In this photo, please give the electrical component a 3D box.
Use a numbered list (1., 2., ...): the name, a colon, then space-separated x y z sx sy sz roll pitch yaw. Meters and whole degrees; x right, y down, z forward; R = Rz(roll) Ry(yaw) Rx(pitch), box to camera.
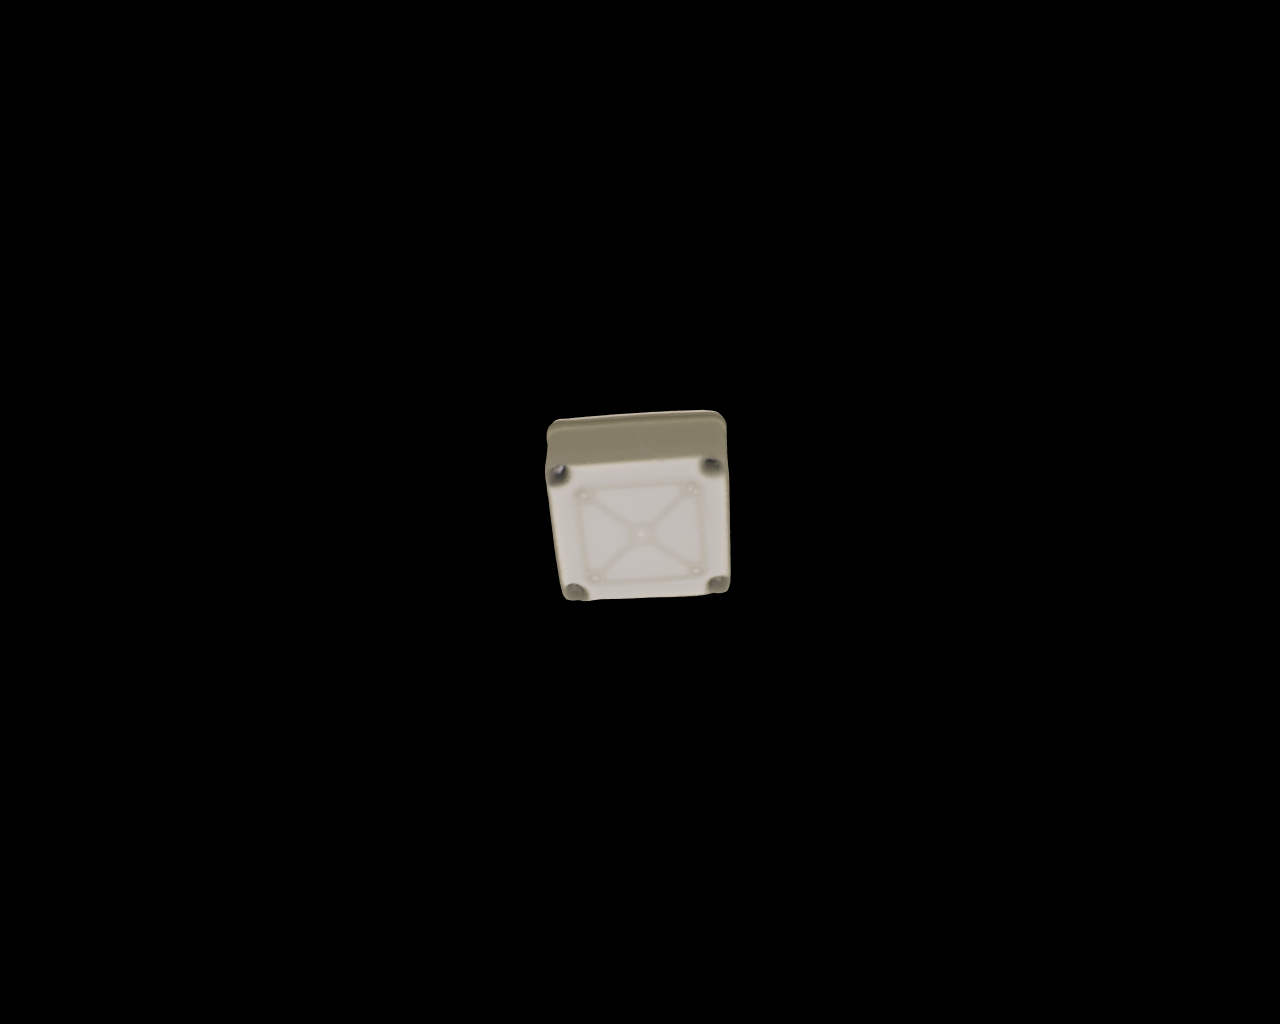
1. electrical component: 0.001 -0.003 0.650 0.109 0.108 0.056 -3 36 2
